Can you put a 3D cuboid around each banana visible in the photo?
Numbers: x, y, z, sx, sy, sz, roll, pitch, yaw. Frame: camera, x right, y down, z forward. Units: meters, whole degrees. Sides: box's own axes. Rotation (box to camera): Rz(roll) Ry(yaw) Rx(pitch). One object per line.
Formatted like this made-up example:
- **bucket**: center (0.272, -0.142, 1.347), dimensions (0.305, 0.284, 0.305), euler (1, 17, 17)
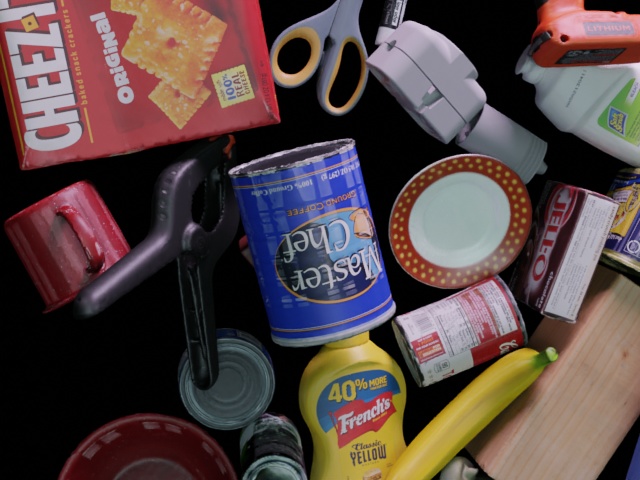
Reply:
- **banana**: center (0.123, 0.155, 0.922), dimensions (0.198, 0.069, 0.037), euler (-45, 77, 5)

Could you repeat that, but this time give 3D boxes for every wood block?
- **wood block**: center (0.227, 0.131, 0.952), dimensions (0.090, 0.091, 0.206), euler (32, 93, -11)

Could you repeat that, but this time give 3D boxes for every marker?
- **marker**: center (0.070, -0.225, 0.914), dimensions (0.020, 0.020, 0.121), euler (12, 97, -10)

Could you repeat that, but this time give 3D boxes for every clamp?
- **clamp**: center (-0.107, 0.011, 0.881), dimensions (0.164, 0.036, 0.210), euler (49, 53, -44)

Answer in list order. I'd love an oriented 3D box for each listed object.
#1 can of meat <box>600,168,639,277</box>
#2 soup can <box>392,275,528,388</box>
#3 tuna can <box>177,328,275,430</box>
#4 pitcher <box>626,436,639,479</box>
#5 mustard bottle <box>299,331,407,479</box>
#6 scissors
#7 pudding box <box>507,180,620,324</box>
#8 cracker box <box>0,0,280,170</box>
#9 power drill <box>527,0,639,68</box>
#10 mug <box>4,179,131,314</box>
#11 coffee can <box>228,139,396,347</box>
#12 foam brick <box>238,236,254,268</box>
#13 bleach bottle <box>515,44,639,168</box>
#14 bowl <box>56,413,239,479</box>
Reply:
- **can of meat**: center (0.279, -0.015, 0.933), dimensions (0.057, 0.102, 0.084), euler (26, 92, -10)
- **soup can**: center (0.122, 0.081, 0.942), dimensions (0.102, 0.068, 0.068), euler (-22, 101, -4)
- **tuna can**: center (-0.082, 0.123, 0.938), dimensions (0.086, 0.034, 0.086), euler (-1, 99, -8)
- **pitcher**: center (0.333, 0.176, 0.877), dimensions (0.145, 0.149, 0.243), euler (17, 101, 32)
- **mustard bottle**: center (0.031, 0.150, 0.944), dimensions (0.096, 0.058, 0.191), euler (-10, 99, -16)
- **scissors**: center (0.009, -0.208, 0.910), dimensions (0.096, 0.016, 0.202), euler (5, 98, -9)
- **pudding box**: center (0.210, 0.008, 0.932), dimensions (0.039, 0.090, 0.113), euler (16, 96, -11)
- **cracker box**: center (-0.151, -0.156, 0.867), dimensions (0.213, 0.072, 0.164), euler (-11, 99, -5)
- **power drill**: center (0.234, -0.242, 0.893), dimensions (0.184, 0.057, 0.187), euler (-5, 79, -6)
- **mug**: center (-0.201, 0.002, 0.865), dimensions (0.093, 0.117, 0.081), euler (-30, 97, -20)
- **coffee can**: center (-0.006, 0.001, 0.841), dimensions (0.102, 0.103, 0.140), euler (-15, 101, -5)
- **foam brick**: center (-0.025, 0.002, 0.919), dimensions (0.078, 0.051, 0.053), euler (-38, 103, -1)
- **bleach bottle**: center (0.293, -0.115, 0.940), dimensions (0.250, 0.068, 0.102), euler (24, 94, -8)
- **bowl**: center (-0.146, 0.232, 0.919), dimensions (0.162, 0.055, 0.162), euler (1, 76, -2)
